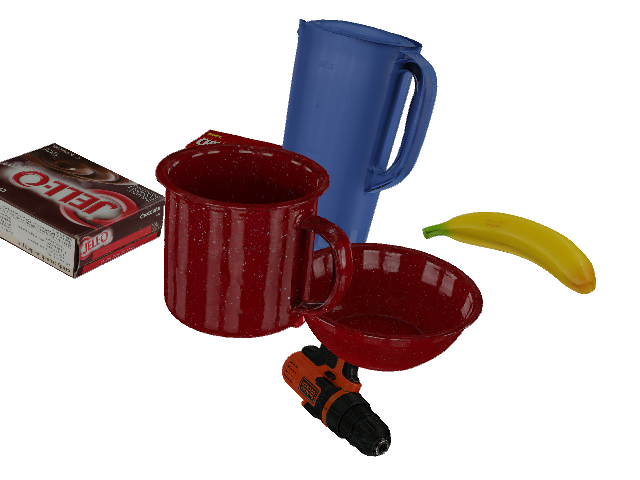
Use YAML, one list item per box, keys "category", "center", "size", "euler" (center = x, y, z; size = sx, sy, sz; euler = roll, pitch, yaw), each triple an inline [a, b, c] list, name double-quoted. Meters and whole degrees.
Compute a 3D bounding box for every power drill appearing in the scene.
- category: "power drill"
  center: [0.042, 0.123, 1.186]
  size: [0.057, 0.188, 0.185]
  euler: [13, 16, -42]

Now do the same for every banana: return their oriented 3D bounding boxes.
- category: "banana"
  center: [0.193, 0.007, 1.028]
  size: [0.069, 0.037, 0.198]
  euler: [-39, 38, -28]

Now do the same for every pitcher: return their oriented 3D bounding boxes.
- category: "pitcher"
  center: [0.028, -0.110, 1.151]
  size: [0.145, 0.243, 0.149]
  euler: [9, 17, -8]

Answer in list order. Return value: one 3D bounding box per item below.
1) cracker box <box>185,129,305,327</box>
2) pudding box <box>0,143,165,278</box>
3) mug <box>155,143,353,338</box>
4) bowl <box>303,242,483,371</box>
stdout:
- category: "cracker box"
  center: [-0.084, -0.012, 1.313]
  size: [0.164, 0.214, 0.072]
  euler: [14, 29, 20]
- category: "pudding box"
  center: [-0.181, -0.024, 0.752]
  size: [0.114, 0.039, 0.089]
  euler: [23, 30, 25]
- category: "mug"
  center: [-0.034, 0.004, 0.579]
  size: [0.117, 0.081, 0.093]
  euler: [18, 28, 26]
- category: "bowl"
  center: [0.051, 0.061, 0.889]
  size: [0.162, 0.055, 0.162]
  euler: [4, 26, -2]
